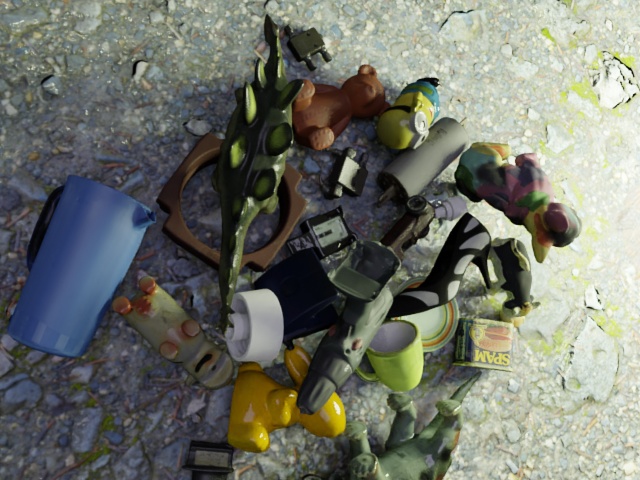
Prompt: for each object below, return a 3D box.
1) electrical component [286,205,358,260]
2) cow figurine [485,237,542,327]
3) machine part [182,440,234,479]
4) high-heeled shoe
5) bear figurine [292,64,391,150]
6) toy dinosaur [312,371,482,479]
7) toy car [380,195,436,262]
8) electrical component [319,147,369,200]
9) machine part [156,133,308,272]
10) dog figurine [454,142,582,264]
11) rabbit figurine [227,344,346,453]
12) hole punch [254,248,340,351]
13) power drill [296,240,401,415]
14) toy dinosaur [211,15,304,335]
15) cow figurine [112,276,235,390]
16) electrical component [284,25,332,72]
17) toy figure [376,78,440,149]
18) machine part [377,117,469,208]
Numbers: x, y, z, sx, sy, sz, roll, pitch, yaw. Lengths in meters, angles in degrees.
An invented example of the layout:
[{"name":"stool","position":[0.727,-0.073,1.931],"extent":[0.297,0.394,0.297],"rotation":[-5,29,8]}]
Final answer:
[{"name":"electrical component","position":[-0.002,-0.003,0.908],"extent":[0.119,0.048,0.075],"rotation":[-28,88,-17]},{"name":"cow figurine","position":[0.349,0.078,0.961],"extent":[0.068,0.098,0.167],"rotation":[-19,93,-20]},{"name":"machine part","position":[-0.171,0.375,0.808],"extent":[0.084,0.039,0.139],"rotation":[10,71,-22]},{"name":"high-heeled shoe","position":[0.190,0.041,0.917],"extent":[0.249,0.086,0.145],"rotation":[-14,77,-17]},{"name":"bear figurine","position":[0.040,-0.230,0.917],"extent":[0.196,0.132,0.120],"rotation":[-22,99,-11]},{"name":"toy dinosaur","position":[0.126,0.361,0.852],"extent":[0.405,0.131,0.192],"rotation":[-14,114,-27]},{"name":"toy car","position":[0.128,0.011,0.916],"extent":[0.053,0.089,0.202],"rotation":[34,70,26]},{"name":"electrical component","position":[0.041,-0.116,0.942],"extent":[0.078,0.045,0.102],"rotation":[22,77,-40]},{"name":"machine part","position":[-0.139,-0.056,0.862],"extent":[0.201,0.087,0.201],"rotation":[34,75,-9]},{"name":"dog figurine","position":[0.340,-0.064,0.920],"extent":[0.191,0.108,0.219],"rotation":[11,39,-14]},{"name":"rabbit figurine","position":[-0.045,0.251,0.822],"extent":[0.173,0.121,0.162],"rotation":[5,56,6]},{"name":"hole punch","position":[-0.036,0.086,0.840],"extent":[0.116,0.092,0.142],"rotation":[-17,54,-20]},{"name":"power drill","position":[0.043,0.115,0.756],"extent":[0.086,0.207,0.232],"rotation":[23,47,22]},{"name":"toy dinosaur","position":[-0.094,-0.106,0.735],"extent":[0.105,0.198,0.471],"rotation":[8,78,-11]},{"name":"cow figurine","position":[-0.209,0.150,0.804],"extent":[0.195,0.127,0.085],"rotation":[40,73,9]},{"name":"electrical component","position":[-0.023,-0.354,0.972],"extent":[0.063,0.021,0.094],"rotation":[-34,90,-17]},{"name":"toy figure","position":[0.162,-0.224,0.953],"extent":[0.082,0.089,0.180],"rotation":[56,41,-28]},{"name":"machine part","position":[0.187,-0.142,0.963],"extent":[0.243,0.079,0.079],"rotation":[-42,93,-16]}]
